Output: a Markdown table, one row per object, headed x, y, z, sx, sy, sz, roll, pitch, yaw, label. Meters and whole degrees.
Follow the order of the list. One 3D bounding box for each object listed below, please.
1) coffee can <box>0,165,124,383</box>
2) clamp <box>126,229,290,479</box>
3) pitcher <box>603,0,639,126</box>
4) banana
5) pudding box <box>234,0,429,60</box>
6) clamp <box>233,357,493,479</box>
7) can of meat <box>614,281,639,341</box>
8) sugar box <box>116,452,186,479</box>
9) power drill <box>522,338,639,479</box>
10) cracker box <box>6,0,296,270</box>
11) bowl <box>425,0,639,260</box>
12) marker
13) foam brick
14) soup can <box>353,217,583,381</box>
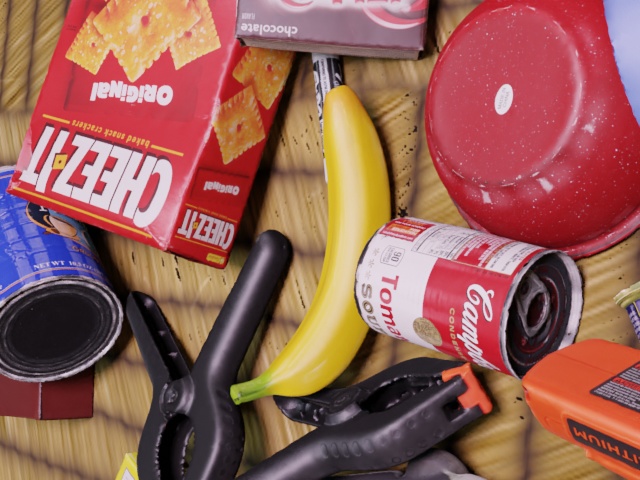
| x | y | z | sx | sy | sz | roll | pitch | yaw | label |
| --- | --- | --- | --- | --- | --- | --- | --- | --- | --- |
| -0.219 | 0.023 | 0.812 | 0.103 | 0.102 | 0.140 | -57 | 43 | 24 | coffee can |
| -0.077 | 0.099 | 0.703 | 0.165 | 0.036 | 0.210 | -31 | 50 | 37 | clamp |
| 0.231 | -0.113 | 0.381 | 0.243 | 0.149 | 0.145 | -17 | 64 | 38 | pitcher |
| 0.009 | 0.010 | 0.630 | 0.037 | 0.069 | 0.198 | 5 | 76 | 57 | banana |
| 0.009 | -0.156 | 0.627 | 0.113 | 0.039 | 0.090 | 4 | 88 | 5 | pudding box |
| 0.019 | 0.102 | 0.613 | 0.172 | 0.120 | 0.039 | -23 | 114 | 22 | clamp |
| 0.191 | 0.044 | 0.459 | 0.102 | 0.057 | 0.084 | -33 | 67 | 38 | can of meat |
| -0.129 | 0.247 | 0.758 | 0.093 | 0.048 | 0.176 | 40 | 116 | 38 | sugar box |
| 0.136 | 0.141 | 0.464 | 0.185 | 0.057 | 0.187 | 15 | 123 | 50 | power drill |
| -0.108 | -0.107 | 0.719 | 0.164 | 0.072 | 0.214 | 18 | 88 | 35 | cracker box |
| 0.108 | -0.070 | 0.551 | 0.162 | 0.055 | 0.162 | -5 | 83 | 44 | bowl |
| 0.006 | -0.095 | 0.677 | 0.020 | 0.020 | 0.121 | -18 | 74 | 42 | marker |
| -0.224 | 0.116 | 0.858 | 0.078 | 0.051 | 0.053 | -4 | 82 | 43 | foam brick |
| 0.076 | 0.029 | 0.563 | 0.102 | 0.068 | 0.068 | 15 | 96 | 44 | soup can |
